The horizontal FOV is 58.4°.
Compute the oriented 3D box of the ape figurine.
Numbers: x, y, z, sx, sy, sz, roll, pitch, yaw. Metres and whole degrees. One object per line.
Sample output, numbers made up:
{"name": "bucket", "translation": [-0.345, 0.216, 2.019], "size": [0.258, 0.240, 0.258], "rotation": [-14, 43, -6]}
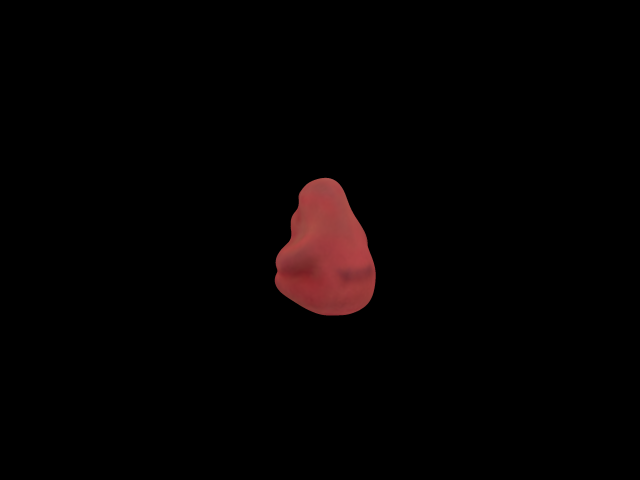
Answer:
{"name": "ape figurine", "translation": [0.004, 0.001, 0.400], "size": [0.078, 0.092, 0.076], "rotation": [-11, 21, -30]}
